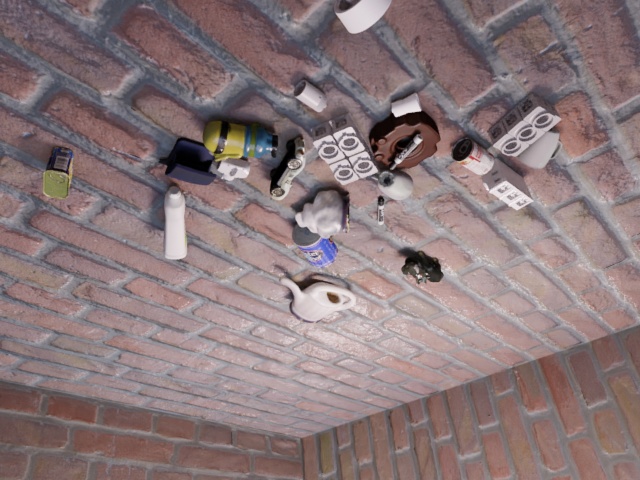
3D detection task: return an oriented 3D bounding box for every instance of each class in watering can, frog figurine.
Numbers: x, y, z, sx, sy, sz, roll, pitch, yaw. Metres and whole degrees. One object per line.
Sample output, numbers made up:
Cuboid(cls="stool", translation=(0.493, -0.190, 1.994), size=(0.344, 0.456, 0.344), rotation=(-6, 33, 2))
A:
Cuboid(cls="watering can", translation=(-0.038, 0.211, 1.873), size=(0.346, 0.106, 0.220), rotation=(17, 140, -29))
Cuboid(cls="frog figurine", translation=(0.004, -0.074, 1.477), size=(0.159, 0.125, 0.135), rotation=(0, 111, 6))
